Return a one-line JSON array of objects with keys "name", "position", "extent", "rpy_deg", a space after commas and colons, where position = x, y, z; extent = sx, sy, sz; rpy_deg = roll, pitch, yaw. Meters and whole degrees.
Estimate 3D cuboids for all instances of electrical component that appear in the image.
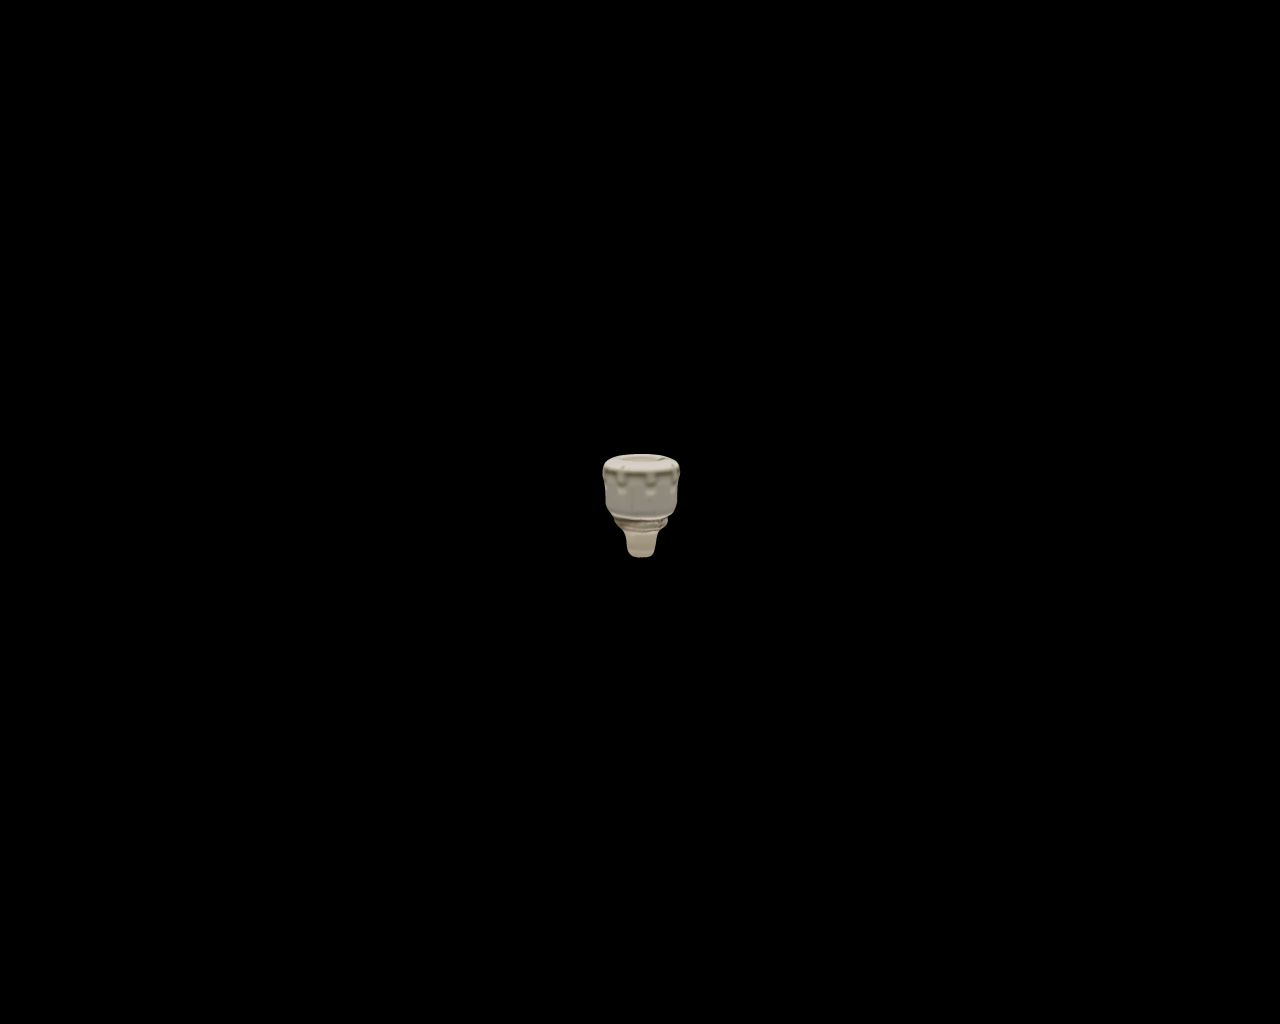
[{"name": "electrical component", "position": [0.001, -0.003, 0.650], "extent": [0.048, 0.062, 0.048], "rpy_deg": [0, 11, 0]}]
